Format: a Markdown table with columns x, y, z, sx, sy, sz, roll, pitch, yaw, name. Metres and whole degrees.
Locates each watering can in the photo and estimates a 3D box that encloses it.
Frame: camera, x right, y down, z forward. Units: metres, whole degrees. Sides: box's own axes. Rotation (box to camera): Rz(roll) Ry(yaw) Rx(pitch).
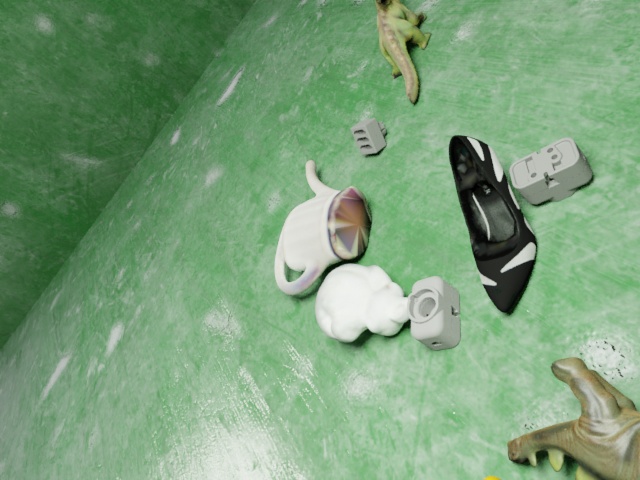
| x | y | z | sx | sy | sz | roll | pitch | yaw | name |
| --- | --- | --- | --- | --- | --- | --- | --- | --- | --- |
| 0.003 | -0.053 | 1.053 | 0.222 | 0.103 | 0.355 | -17 | 49 | 41 | watering can |

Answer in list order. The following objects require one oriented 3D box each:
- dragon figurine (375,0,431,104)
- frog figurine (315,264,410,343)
| x | y | z | sx | sy | sz | roll | pitch | yaw | name |
| --- | --- | --- | --- | --- | --- | --- | --- | --- | --- |
| 0.147 | -0.506 | 1.166 | 0.121 | 0.239 | 0.421 | -28 | 40 | 28 | dragon figurine |
| 0.069 | 0.106 | 0.830 | 0.139 | 0.121 | 0.159 | -44 | 18 | -19 | frog figurine |
